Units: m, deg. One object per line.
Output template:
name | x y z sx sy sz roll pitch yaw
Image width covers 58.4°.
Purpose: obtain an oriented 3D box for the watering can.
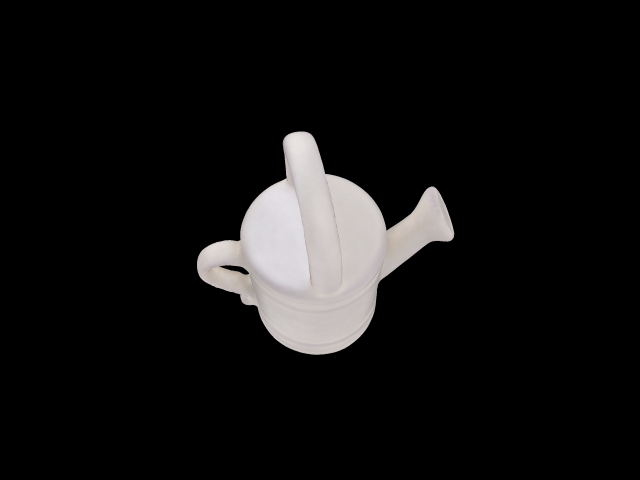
watering can | 0.003 -0.001 0.401 0.173 0.194 0.100 -29 65 -14
